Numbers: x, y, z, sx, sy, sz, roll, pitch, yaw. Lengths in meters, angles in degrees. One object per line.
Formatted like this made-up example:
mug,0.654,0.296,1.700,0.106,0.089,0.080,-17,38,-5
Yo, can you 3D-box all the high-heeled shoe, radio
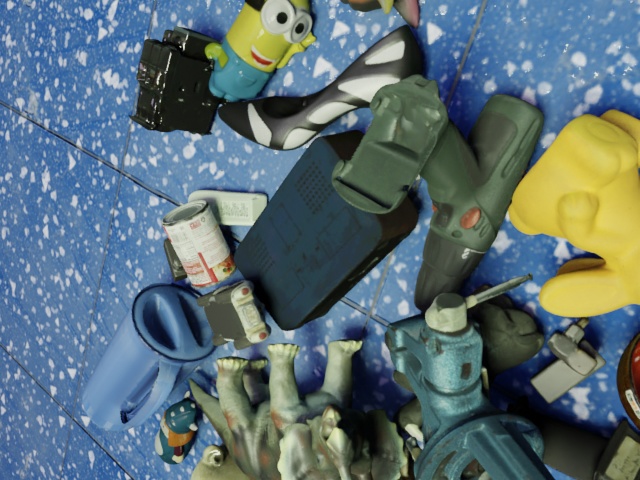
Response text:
high-heeled shoe,-0.011,-0.178,0.610,0.249,0.086,0.145,13,121,15
radio,-0.001,-0.002,0.616,0.131,0.073,0.229,55,133,16

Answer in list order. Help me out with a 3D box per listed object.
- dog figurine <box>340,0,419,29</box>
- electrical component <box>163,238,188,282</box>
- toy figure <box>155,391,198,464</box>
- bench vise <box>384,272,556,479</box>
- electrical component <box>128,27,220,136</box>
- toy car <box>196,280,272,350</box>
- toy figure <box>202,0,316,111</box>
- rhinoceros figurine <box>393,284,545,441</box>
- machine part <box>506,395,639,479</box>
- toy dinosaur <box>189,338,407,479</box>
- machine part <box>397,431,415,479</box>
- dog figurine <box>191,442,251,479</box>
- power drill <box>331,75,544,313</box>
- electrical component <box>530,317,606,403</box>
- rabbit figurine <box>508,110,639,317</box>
dog figurine,0.086,-0.332,0.533,0.192,0.108,0.219,-7,95,31
electrical component,-0.213,0.026,0.788,0.094,0.021,0.063,142,110,-70
toy figure,-0.211,0.282,0.794,0.064,0.058,0.154,41,137,20
bench vise,0.135,0.163,0.425,0.241,0.129,0.223,-125,35,-59
electrical component,-0.182,-0.210,0.715,0.058,0.115,0.134,30,112,26
toy car,-0.110,0.094,0.685,0.202,0.056,0.073,-19,93,65
toy figure,-0.085,-0.241,0.668,0.180,0.082,0.089,-44,73,31
rhinoceros figurine,0.144,0.133,0.563,0.112,0.073,0.190,46,116,9
machine part,0.240,0.192,0.504,0.139,0.084,0.039,11,130,41
toy dinosaur,-0.048,0.226,0.639,0.405,0.131,0.192,-29,59,49
machine part,0.092,0.340,0.609,0.079,0.079,0.243,4,96,33
dog figurine,-0.067,0.354,0.689,0.191,0.121,0.172,10,133,29
power drill,0.108,-0.037,0.485,0.086,0.207,0.232,37,103,46
electrical component,0.224,0.106,0.489,0.078,0.102,0.045,-43,68,19
rabbit figurine,0.248,-0.003,0.446,0.173,0.122,0.162,44,121,21
